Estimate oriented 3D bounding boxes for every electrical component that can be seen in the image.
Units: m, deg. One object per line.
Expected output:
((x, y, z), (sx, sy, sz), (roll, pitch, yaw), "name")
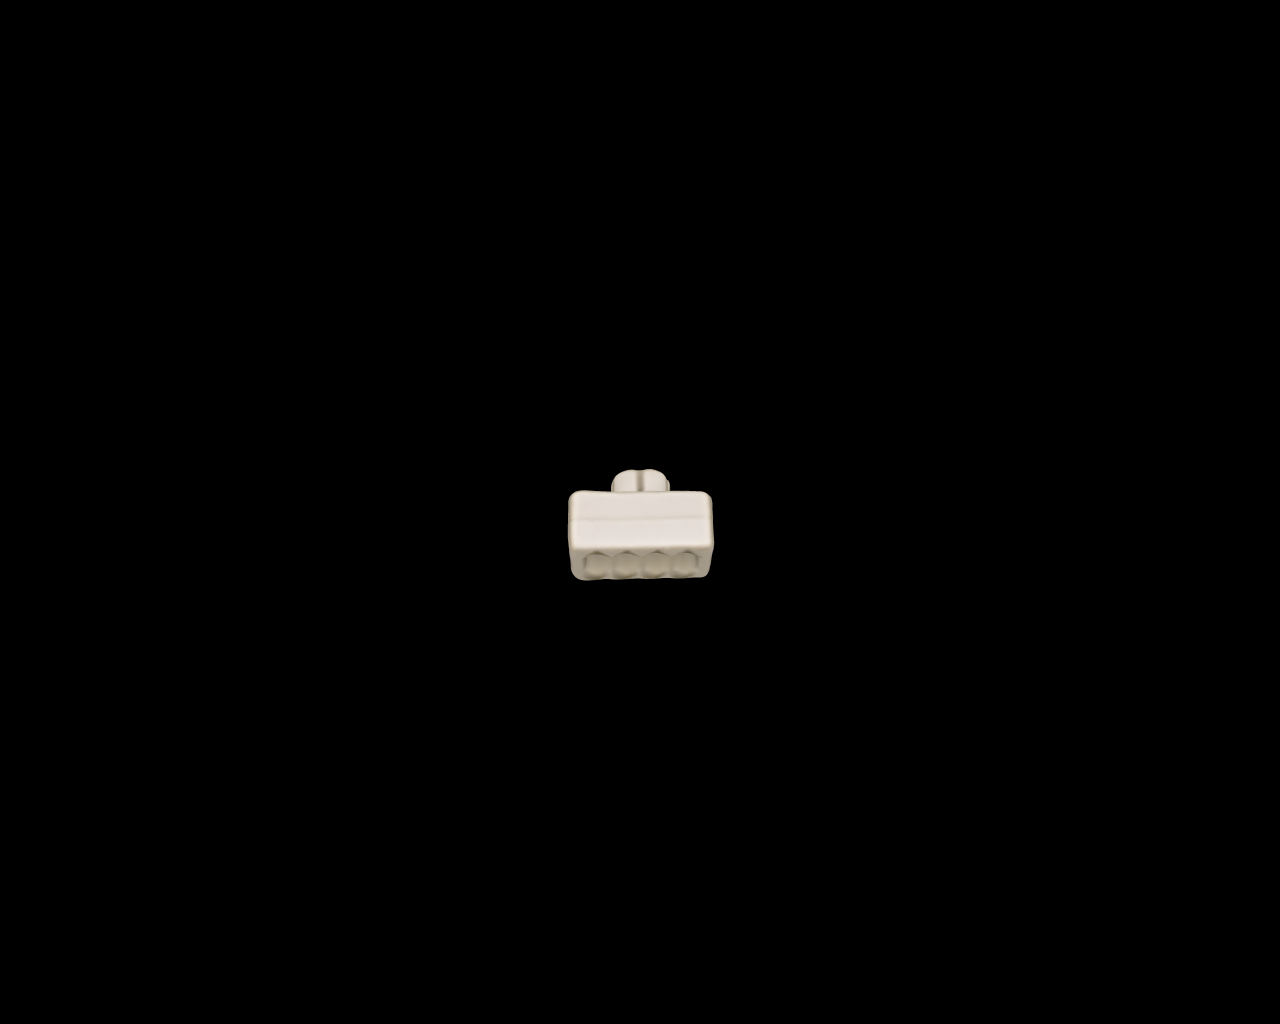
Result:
((0.001, -0.003, 0.650), (0.083, 0.076, 0.047), (0, -25, 0), "electrical component")
